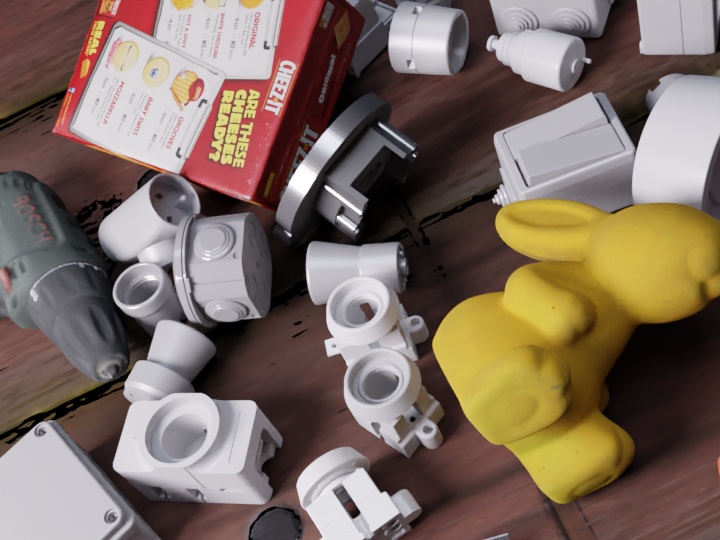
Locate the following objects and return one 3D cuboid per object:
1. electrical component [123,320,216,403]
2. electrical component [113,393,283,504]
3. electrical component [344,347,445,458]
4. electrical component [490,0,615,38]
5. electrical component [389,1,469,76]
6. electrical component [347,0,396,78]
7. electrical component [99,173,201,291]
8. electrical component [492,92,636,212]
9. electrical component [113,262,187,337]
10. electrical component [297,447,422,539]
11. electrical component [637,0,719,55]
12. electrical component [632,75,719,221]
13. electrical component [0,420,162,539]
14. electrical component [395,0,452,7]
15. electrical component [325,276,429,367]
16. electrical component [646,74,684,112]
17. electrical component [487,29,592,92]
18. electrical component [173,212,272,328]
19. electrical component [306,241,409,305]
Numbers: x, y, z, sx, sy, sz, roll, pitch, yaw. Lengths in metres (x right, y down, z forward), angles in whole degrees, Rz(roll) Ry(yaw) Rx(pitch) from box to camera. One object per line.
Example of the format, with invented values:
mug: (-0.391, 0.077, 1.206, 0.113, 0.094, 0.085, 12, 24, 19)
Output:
electrical component: (-0.130, 0.068, 0.731, 0.045, 0.045, 0.055, 11, 61, 27)
electrical component: (-0.104, 0.113, 0.682, 0.089, 0.055, 0.050, -3, 55, 19)
electrical component: (0.018, 0.079, 0.661, 0.066, 0.055, 0.048, 30, 70, 34)
electrical component: (0.153, -0.226, 0.834, 0.100, 0.048, 0.099, 7, 59, 25)
electrical component: (0.054, -0.178, 0.833, 0.047, 0.055, 0.055, 11, 61, 22)
electrical component: (-0.039, -0.214, 0.888, 0.121, 0.063, 0.078, 31, 71, 35)
electrical component: (-0.148, -0.020, 0.793, 0.077, 0.044, 0.079, -30, 84, 44)
electrical component: (0.133, -0.069, 0.721, 0.096, 0.061, 0.061, -21, 51, 5)
electrical component: (-0.148, 0.023, 0.769, 0.040, 0.046, 0.040, -10, 53, 14)
electrical component: (-0.006, 0.139, 0.635, 0.066, 0.048, 0.055, -35, 59, -6)
electrical component: (0.230, -0.206, 0.760, 0.061, 0.096, 0.061, 5, 58, 23)
electrical component: (0.210, -0.069, 0.666, 0.060, 0.108, 0.108, 22, 66, 38)
electrical component: (-0.200, 0.170, 0.677, 0.109, 0.056, 0.109, -44, 53, -13)
electrical component: (0.048, -0.230, 0.871, 0.045, 0.055, 0.045, -10, 53, 14)
electrical component: (0.006, 0.036, 0.696, 0.066, 0.055, 0.048, -18, 52, 7)
electrical component: (0.219, -0.106, 0.730, 0.040, 0.040, 0.046, -21, 46, 5)
electrical component: (0.130, -0.160, 0.800, 0.078, 0.040, 0.040, 24, 67, 32)
electrical component: (-0.095, -0.001, 0.746, 0.051, 0.080, 0.080, -6, 54, 11)
electrical component: (0.000, 0.000, 0.735, 0.065, 0.044, 0.044, -4, 55, 12)
